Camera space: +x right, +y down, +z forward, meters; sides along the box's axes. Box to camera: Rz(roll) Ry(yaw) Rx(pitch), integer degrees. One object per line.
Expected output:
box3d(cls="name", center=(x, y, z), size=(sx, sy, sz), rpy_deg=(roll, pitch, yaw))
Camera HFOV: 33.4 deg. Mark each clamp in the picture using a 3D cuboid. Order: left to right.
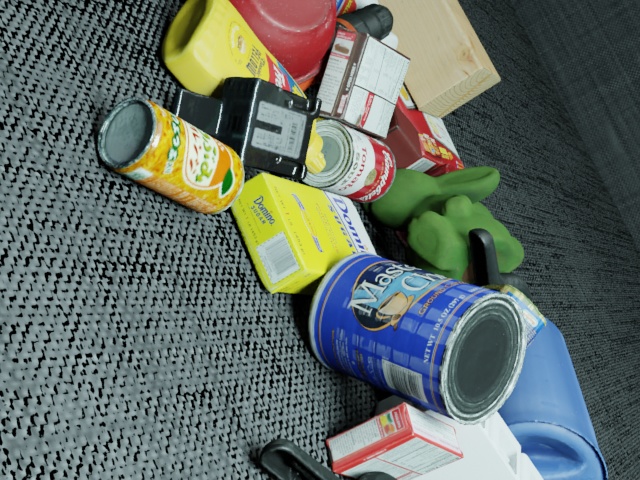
box3d(cls="clamp", center=(0.040, 0.223, 0.757), size=(0.209, 0.036, 0.164), rpy_deg=(23, 43, -58))
box3d(cls="clamp", center=(0.151, 0.066, 1.045), size=(0.171, 0.120, 0.039), rpy_deg=(40, 10, -47))

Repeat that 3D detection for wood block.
box3d(cls="wood block", center=(0.121, -0.261, 1.275), size=(0.206, 0.091, 0.090), rpy_deg=(63, 21, 12))

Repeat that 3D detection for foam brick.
box3d(cls="foam brick", center=(0.065, -0.102, 1.162), size=(0.051, 0.078, 0.053), rpy_deg=(45, 26, -31))

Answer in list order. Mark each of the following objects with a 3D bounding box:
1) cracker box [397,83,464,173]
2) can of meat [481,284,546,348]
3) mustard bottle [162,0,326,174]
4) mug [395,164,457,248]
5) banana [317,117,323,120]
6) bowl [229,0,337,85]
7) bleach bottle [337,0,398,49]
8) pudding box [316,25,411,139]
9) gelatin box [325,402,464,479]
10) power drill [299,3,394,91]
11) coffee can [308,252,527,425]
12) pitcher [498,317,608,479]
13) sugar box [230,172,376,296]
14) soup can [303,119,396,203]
box3d(cls="cracker box", center=(0.083, -0.166, 1.291), size=(0.164, 0.072, 0.214), rpy_deg=(10, 53, -64))
box3d(cls="can of meat", center=(0.147, 0.087, 0.954), size=(0.057, 0.084, 0.102), rpy_deg=(44, -9, -6))
box3d(cls="mustard bottle", center=(-0.057, -0.126, 0.947), size=(0.191, 0.058, 0.096), rpy_deg=(47, 36, -33))
box3d(cls="mug", center=(0.138, -0.026, 1.222), size=(0.117, 0.082, 0.093), rpy_deg=(54, 22, -16))
box3d(cls="banana", center=(0.008, -0.137, 1.141), size=(0.069, 0.037, 0.197), rpy_deg=(36, 26, -11))
box3d(cls="bowl", center=(-0.042, -0.228, 1.003), size=(0.161, 0.055, 0.162), rpy_deg=(9, 71, -29))
box3d(cls="bleach bottle", center=(0.019, -0.277, 1.201), size=(0.251, 0.103, 0.068), rpy_deg=(58, 15, 18))
box3d(cls="pudding box", center=(0.043, -0.156, 1.069), size=(0.113, 0.039, 0.090), rpy_deg=(10, 98, -64))
box3d(cls="gelatin box", center=(0.059, 0.161, 0.827), size=(0.089, 0.073, 0.030), rpy_deg=(32, 35, -50))
box3d(cls="power drill", center=(-0.025, -0.252, 1.087), size=(0.184, 0.057, 0.187), rpy_deg=(-37, 94, -37))
box3d(cls="coffee can", center=(0.075, 0.074, 0.837), size=(0.102, 0.141, 0.103), rpy_deg=(-16, 113, -42))
box3d(cls="pitcher", center=(0.196, 0.167, 1.074), size=(0.242, 0.145, 0.149), rpy_deg=(-78, 146, -64))
box3d(cls="sugar box", center=(-0.006, 0.001, 0.921), size=(0.176, 0.048, 0.093), rpy_deg=(7, 56, -63))
box3d(cls="soup can", center=(0.024, -0.077, 1.051), size=(0.102, 0.069, 0.068), rpy_deg=(13, 51, -62))
